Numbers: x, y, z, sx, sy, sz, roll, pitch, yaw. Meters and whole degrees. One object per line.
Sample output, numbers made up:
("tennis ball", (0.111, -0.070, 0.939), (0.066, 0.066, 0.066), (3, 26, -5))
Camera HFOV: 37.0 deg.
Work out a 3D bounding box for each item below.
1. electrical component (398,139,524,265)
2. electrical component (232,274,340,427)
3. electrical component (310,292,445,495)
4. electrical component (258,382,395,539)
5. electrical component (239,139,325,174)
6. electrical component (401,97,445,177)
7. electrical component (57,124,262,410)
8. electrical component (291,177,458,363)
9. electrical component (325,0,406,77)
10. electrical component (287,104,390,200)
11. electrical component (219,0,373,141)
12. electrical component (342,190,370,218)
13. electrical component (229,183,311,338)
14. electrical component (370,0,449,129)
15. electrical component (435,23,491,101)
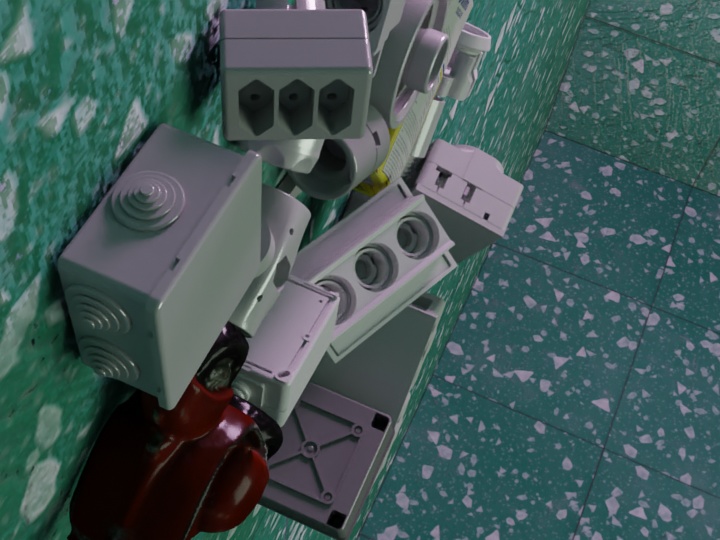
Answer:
("electrical component", (0.077, -0.059, 0.997), (0.061, 0.089, 0.150), (-65, -171, -18))
("electrical component", (-0.061, 0.054, 0.688), (0.061, 0.062, 0.096), (102, 14, -50))
("electrical component", (-0.003, 0.096, 0.989), (0.060, 0.105, 0.186), (-44, 155, -68))
("electrical component", (-0.040, 0.159, 0.921), (0.056, 0.109, 0.108), (82, 32, -68))
("electrical component", (-0.035, -0.085, 0.564), (0.043, 0.043, 0.062), (-21, 132, -78))
("electrical component", (0.039, -0.113, 0.924), (0.043, 0.043, 0.081), (-38, 150, -72))
("electrical component", (-0.084, -0.002, 0.464), (0.099, 0.048, 0.099), (99, 17, -56))
("electrical component", (0.000, 0.000, 0.782), (0.121, 0.078, 0.063), (-37, -169, -21))
("electrical component", (0.003, -0.158, 0.616), (0.063, 0.042, 0.081), (-55, 166, -59))
("electrical component", (-0.015, -0.075, 0.671), (0.047, 0.055, 0.055), (-50, 161, -51))
("electrical component", (-0.032, -0.104, 0.497), (0.047, 0.066, 0.076), (99, -12, -57))
("electrical component", (0.006, -0.036, 0.906), (0.077, 0.047, 0.065), (0, 113, -80))
("electrical component", (-0.063, -0.011, 0.578), (0.079, 0.043, 0.077), (78, 36, -74))
("electrical component", (0.024, -0.145, 0.705), (0.108, 0.060, 0.108), (23, 90, -81))
("electrical component", (0.081, -0.188, 0.945), (0.057, 0.058, 0.078), (-68, 171, 22))
